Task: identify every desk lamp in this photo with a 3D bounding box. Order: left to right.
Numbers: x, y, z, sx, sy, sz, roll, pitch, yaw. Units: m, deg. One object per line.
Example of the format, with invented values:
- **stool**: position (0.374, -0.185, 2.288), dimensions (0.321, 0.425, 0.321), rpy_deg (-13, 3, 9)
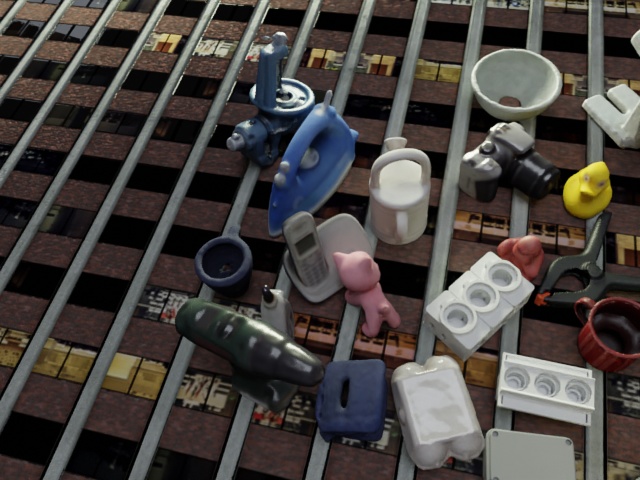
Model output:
- **desk lamp**: position (0.577, -0.254, 0.984), dimensions (0.118, 0.214, 0.203), rpy_deg (-24, 59, -9)

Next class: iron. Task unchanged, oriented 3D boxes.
- **iron**: position (-0.029, -0.138, 1.012), dimensions (0.118, 0.141, 0.258), rpy_deg (22, 63, 18)

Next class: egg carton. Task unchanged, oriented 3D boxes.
- **egg carton**: position (0.161, 0.240, 0.806), dimensions (0.107, 0.069, 0.150), rpy_deg (-13, 58, -2)

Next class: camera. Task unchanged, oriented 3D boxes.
- **camera**: position (0.336, -0.128, 0.996), dimensions (0.143, 0.101, 0.136), rpy_deg (-39, 63, -17)

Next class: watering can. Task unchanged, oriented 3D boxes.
- **watering can**: position (0.127, -0.089, 0.937), dimensions (0.101, 0.194, 0.172), rpy_deg (-22, 59, -8)

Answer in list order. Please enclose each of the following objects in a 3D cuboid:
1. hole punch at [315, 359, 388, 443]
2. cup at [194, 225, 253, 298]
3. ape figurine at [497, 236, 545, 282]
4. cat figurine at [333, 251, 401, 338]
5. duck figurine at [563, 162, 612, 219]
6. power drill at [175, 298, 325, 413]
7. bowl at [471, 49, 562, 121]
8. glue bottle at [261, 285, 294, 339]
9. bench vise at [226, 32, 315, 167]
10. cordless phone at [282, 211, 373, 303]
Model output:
- **hole punch**: position (0.044, 0.227, 0.812), dimensions (0.101, 0.091, 0.108), rpy_deg (4, 59, 8)
- **cup**: position (-0.146, 0.043, 0.940), dimensions (0.091, 0.095, 0.118), rpy_deg (7, 60, 10)
- **ape figurine**: position (0.324, 0.023, 0.910), dimensions (0.076, 0.092, 0.077), rpy_deg (-15, 58, -3)
- **cat figurine**: position (0.073, 0.072, 0.888), dimensions (0.067, 0.118, 0.127), rpy_deg (-27, 60, -11)
- **duck figurine**: position (0.464, -0.098, 0.975), dimensions (0.077, 0.086, 0.105), rpy_deg (26, 65, 20)
- **power drill**: position (-0.086, 0.165, 0.793), dimensions (0.229, 0.209, 0.076), rpy_deg (23, 63, 18)
- **bowl**: position (0.371, -0.285, 1.104), dimensions (0.167, 0.075, 0.167), rpy_deg (-2, 59, 4)
- **glue bottle**: position (-0.066, 0.109, 0.846), dimensions (0.037, 0.173, 0.078), rpy_deg (-1, 59, 5)
- **bench vise**: position (-0.085, -0.248, 1.038), dimensions (0.121, 0.220, 0.207), rpy_deg (16, 61, 15)
- **cordless phone**: position (0.008, 0.003, 0.897), dimensions (0.148, 0.185, 0.094), rpy_deg (-38, 62, -17)
